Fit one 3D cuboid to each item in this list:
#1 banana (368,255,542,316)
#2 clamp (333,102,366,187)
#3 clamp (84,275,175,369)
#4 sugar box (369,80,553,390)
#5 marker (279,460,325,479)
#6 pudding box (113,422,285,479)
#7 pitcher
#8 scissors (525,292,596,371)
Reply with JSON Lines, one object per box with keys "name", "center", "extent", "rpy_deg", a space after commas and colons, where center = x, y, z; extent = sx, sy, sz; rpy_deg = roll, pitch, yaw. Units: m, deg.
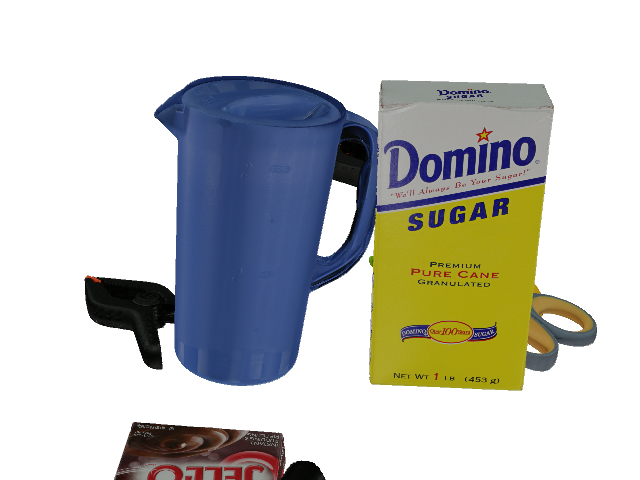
{"name": "banana", "center": [0.143, 0.034, 1.036], "extent": [0.198, 0.037, 0.069], "rpy_deg": [15, 44, 40]}
{"name": "clamp", "center": [0.005, -0.101, 1.135], "extent": [0.120, 0.039, 0.172], "rpy_deg": [-15, 37, -23]}
{"name": "clamp", "center": [-0.179, 0.077, 1.102], "extent": [0.210, 0.036, 0.164], "rpy_deg": [14, 20, 30]}
{"name": "sugar box", "center": [0.076, 0.000, 0.606], "extent": [0.093, 0.176, 0.048], "rpy_deg": [1, 27, 3]}
{"name": "marker", "center": [-0.028, 0.122, 0.418], "extent": [0.020, 0.020, 0.121], "rpy_deg": [0, 20, 26]}
{"name": "pudding box", "center": [-0.084, 0.170, 0.737], "extent": [0.113, 0.039, 0.090], "rpy_deg": [2, 28, 3]}
{"name": "pitcher", "center": [-0.049, -0.006, 0.884], "extent": [0.149, 0.243, 0.144], "rpy_deg": [23, 28, 32]}
{"name": "scissors", "center": [0.136, 0.035, 0.827], "extent": [0.096, 0.016, 0.202], "rpy_deg": [-4, 31, -20]}
